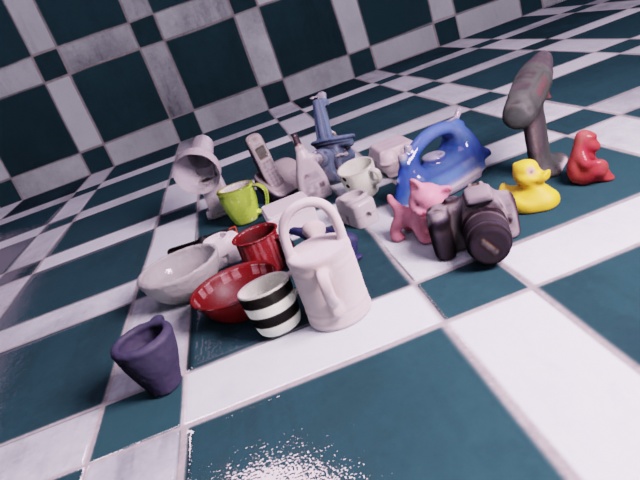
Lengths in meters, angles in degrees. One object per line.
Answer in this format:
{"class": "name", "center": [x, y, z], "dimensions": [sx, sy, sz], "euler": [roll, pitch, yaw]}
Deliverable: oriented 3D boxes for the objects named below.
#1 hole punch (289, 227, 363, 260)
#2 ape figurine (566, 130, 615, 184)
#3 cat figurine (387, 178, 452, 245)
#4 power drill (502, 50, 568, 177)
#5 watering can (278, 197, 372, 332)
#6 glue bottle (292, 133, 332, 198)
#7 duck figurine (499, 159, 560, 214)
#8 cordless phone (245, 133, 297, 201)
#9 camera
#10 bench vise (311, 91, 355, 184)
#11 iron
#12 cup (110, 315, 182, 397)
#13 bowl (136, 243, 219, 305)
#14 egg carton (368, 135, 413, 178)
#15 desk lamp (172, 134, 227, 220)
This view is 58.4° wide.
{"class": "hole punch", "center": [0.009, 0.004, 1.032], "dimensions": [0.101, 0.091, 0.108], "euler": [-29, 23, -22]}
{"class": "ape figurine", "center": [0.468, -0.148, 1.001], "dimensions": [0.076, 0.092, 0.078], "euler": [-6, 26, 31]}
{"class": "cat figurine", "center": [0.172, -0.059, 1.006], "dimensions": [0.127, 0.118, 0.067], "euler": [3, 31, 44]}
{"class": "power drill", "center": [0.413, -0.232, 1.090], "dimensions": [0.075, 0.209, 0.230], "euler": [-2, 27, 37]}
{"class": "watering can", "center": [-0.002, 0.026, 0.848], "dimensions": [0.101, 0.194, 0.172], "euler": [-27, 23, -17]}
{"class": "glue bottle", "center": [-0.032, -0.176, 1.383], "dimensions": [0.078, 0.173, 0.037], "euler": [-24, 22, -10]}
{"class": "duck figurine", "center": [0.354, -0.098, 0.987], "dimensions": [0.104, 0.086, 0.078], "euler": [4, 32, 46]}
{"class": "cordless phone", "center": [-0.118, -0.207, 1.514], "dimensions": [0.093, 0.185, 0.148], "euler": [1, 29, 41]}
{"class": "camera", "center": [0.237, -0.023, 0.888], "dimensions": [0.143, 0.101, 0.137], "euler": [-14, 22, 15]}
{"class": "bench vise", "center": [0.026, -0.268, 1.490], "dimensions": [0.121, 0.220, 0.207], "euler": [-15, 22, 11]}
{"class": "iron", "center": [0.230, -0.166, 1.180], "dimensions": [0.259, 0.142, 0.118], "euler": [-32, 25, -28]}
{"class": "cup", "center": [-0.240, 0.172, 0.839], "dimensions": [0.091, 0.095, 0.118], "euler": [-16, 22, 10]}
{"class": "bowl", "center": [-0.264, 0.077, 1.114], "dimensions": [0.167, 0.075, 0.167], "euler": [-17, 22, 7]}
{"class": "egg carton", "center": [0.184, -0.210, 1.421], "dimensions": [0.107, 0.069, 0.150], "euler": [-22, 22, -5]}
{"class": "desk lamp", "center": [-0.297, -0.166, 1.531], "dimensions": [0.118, 0.214, 0.203], "euler": [-16, 22, 9]}
